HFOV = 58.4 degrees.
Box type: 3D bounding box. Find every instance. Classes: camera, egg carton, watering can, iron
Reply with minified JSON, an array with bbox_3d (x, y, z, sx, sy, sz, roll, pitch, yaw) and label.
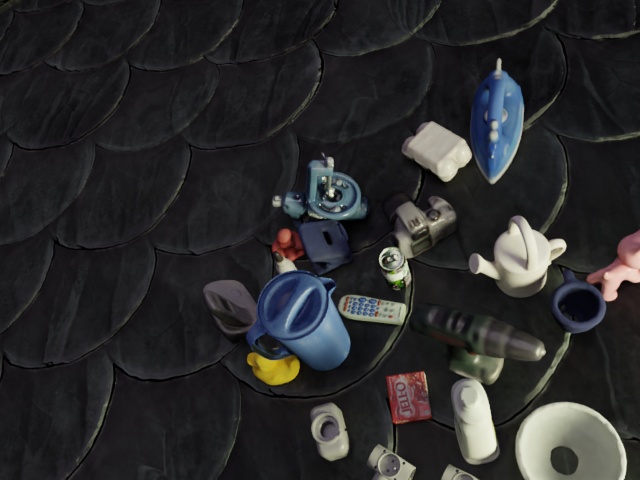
[{"bbox_3d":[0.202,-0.055,1.231,0.143,0.101,0.136,-30,57,-1],"label":"camera"},{"bbox_3d":[0.268,-0.205,1.314,0.107,0.069,0.150,-45,59,-11],"label":"egg carton"},{"bbox_3d":[0.372,0.031,1.077,0.173,0.194,0.100,-35,58,-4],"label":"watering can"},{"bbox_3d":[0.390,-0.269,1.271,0.118,0.142,0.258,2,62,18],"label":"iron"}]

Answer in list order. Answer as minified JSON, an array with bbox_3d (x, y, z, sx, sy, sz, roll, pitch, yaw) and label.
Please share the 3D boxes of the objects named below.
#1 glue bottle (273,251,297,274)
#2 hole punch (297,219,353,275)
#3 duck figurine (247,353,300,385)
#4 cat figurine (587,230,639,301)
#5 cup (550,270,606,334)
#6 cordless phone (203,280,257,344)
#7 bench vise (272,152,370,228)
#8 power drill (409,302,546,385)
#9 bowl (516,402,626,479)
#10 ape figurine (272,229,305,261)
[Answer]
[{"bbox_3d":[-0.065,0.068,1.198,0.037,0.173,0.078,-39,58,-7],"label":"glue bottle"},{"bbox_3d":[0.012,0.005,1.260,0.101,0.091,0.108,-25,57,2],"label":"hole punch"},{"bbox_3d":[-0.098,0.247,1.159,0.104,0.086,0.077,0,62,17],"label":"duck figurine"},{"bbox_3d":[0.566,0.039,1.059,0.128,0.118,0.067,-35,58,-4],"label":"cat figurine"},{"bbox_3d":[0.466,0.122,1.056,0.091,0.095,0.117,-11,59,11],"label":"cup"},{"bbox_3d":[-0.202,0.127,1.199,0.094,0.185,0.147,-36,58,-5],"label":"cordless phone"},{"bbox_3d":[-0.010,-0.095,1.246,0.207,0.220,0.121,-19,58,6],"label":"bench vise"},{"bbox_3d":[0.274,0.184,1.011,0.228,0.209,0.076,17,68,24],"label":"power drill"},{"bbox_3d":[0.410,0.360,0.951,0.167,0.075,0.167,-7,60,13],"label":"bowl"},{"bbox_3d":[-0.073,0.006,1.283,0.077,0.092,0.076,9,64,21],"label":"ape figurine"}]
